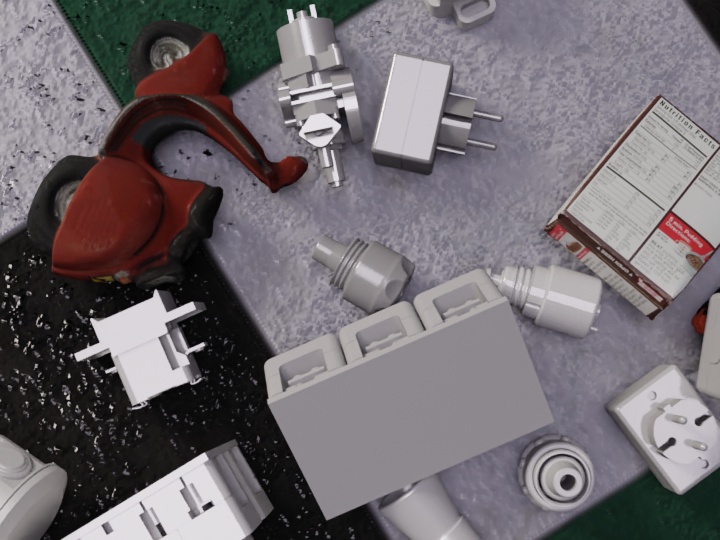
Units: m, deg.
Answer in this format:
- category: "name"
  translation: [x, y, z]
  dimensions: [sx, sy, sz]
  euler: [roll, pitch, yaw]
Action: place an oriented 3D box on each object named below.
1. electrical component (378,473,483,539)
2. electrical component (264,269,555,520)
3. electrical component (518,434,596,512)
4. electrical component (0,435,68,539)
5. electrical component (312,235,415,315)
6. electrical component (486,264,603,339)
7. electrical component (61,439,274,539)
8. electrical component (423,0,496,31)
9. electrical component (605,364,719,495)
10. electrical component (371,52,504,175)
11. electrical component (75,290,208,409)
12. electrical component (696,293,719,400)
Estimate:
- category: "electrical component"
  translation: [0.048, 0.160, 0.669]
  dimensions: [0.044, 0.044, 0.065]
  euler: [-39, 89, -1]
- category: "electrical component"
  translation: [0.028, 0.073, 0.655]
  dimensions: [0.150, 0.061, 0.089]
  euler: [-23, 112, 0]
- category: "electrical component"
  translation: [0.123, 0.126, 0.657]
  dimensions: [0.048, 0.062, 0.048]
  euler: [0, 85, 3]
- category: "electrical component"
  translation: [-0.223, 0.146, 0.664]
  dimensions: [0.051, 0.080, 0.080]
  euler: [31, 87, 10]
- category: "electrical component"
  translation: [0.000, 0.000, 0.683]
  dimensions: [0.062, 0.043, 0.043]
  euler: [30, 87, 6]
- category: "electrical component"
  translation: [0.116, 0.016, 0.678]
  dimensions: [0.078, 0.040, 0.040]
  euler: [17, 86, 4]
- category: "electrical component"
  translation: [-0.148, 0.179, 0.644]
  dimensions: [0.186, 0.105, 0.060]
  euler: [-31, 85, 0]
- category: "electrical component"
  translation: [0.062, -0.200, 0.690]
  dimensions: [0.058, 0.057, 0.078]
  euler: [-24, 85, 0]
- category: "electrical component"
  translation: [0.192, 0.096, 0.649]
  dimensions: [0.047, 0.076, 0.065]
  euler: [-36, 85, -1]
- category: "electrical component"
  translation: [0.052, -0.095, 0.687]
  dimensions: [0.077, 0.047, 0.065]
  euler: [13, 87, 4]
- category: "electrical component"
  translation: [-0.134, 0.051, 0.686]
  dimensions: [0.081, 0.042, 0.063]
  euler: [-24, 86, 1]
- category: "electrical component"
  translation: [0.253, 0.050, 0.630]
  dimensions: [0.096, 0.061, 0.061]
  euler: [9, 90, 0]
